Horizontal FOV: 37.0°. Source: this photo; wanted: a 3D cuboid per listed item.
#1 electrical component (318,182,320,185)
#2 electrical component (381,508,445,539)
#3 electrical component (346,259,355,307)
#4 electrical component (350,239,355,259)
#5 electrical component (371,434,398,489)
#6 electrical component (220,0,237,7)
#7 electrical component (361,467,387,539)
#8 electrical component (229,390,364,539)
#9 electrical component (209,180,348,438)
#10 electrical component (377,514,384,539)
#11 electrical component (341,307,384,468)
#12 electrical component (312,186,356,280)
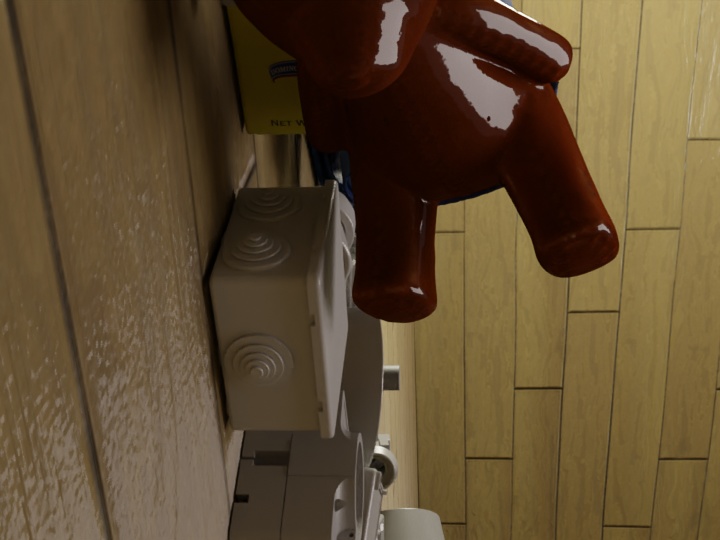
[{"bbox_3d":[-0.006,-0.121,0.817,0.108,0.056,0.108,81,10,-61],"label":"electrical component"},{"bbox_3d":[0.038,0.281,1.088,0.099,0.099,0.064,82,3,-59],"label":"electrical component"},{"bbox_3d":[-0.013,0.011,0.678,0.043,0.062,0.043,0,90,-85],"label":"electrical component"},{"bbox_3d":[0.000,0.000,0.744,0.080,0.080,0.051,-44,129,-83],"label":"electrical component"},{"bbox_3d":[0.013,0.196,1.091,0.055,0.048,0.066,-108,-163,-81],"label":"electrical component"},{"bbox_3d":[-0.050,-0.135,0.420,0.035,0.035,0.061,-81,172,-63],"label":"electrical component"},{"bbox_3d":[-0.024,0.157,0.591,0.061,0.061,0.096,77,21,-68],"label":"electrical component"},{"bbox_3d":[-0.028,0.107,0.532,0.089,0.056,0.050,-86,173,-45],"label":"electrical component"},{"bbox_3d":[-0.035,0.017,0.495,0.099,0.048,0.099,-83,171,-57],"label":"electrical component"},{"bbox_3d":[-0.007,0.232,0.819,0.099,0.048,0.099,55,35,-82],"label":"electrical component"},{"bbox_3d":[-0.015,0.070,0.638,0.099,0.064,0.099,0,90,-85],"label":"electrical component"},{"bbox_3d":[-0.026,-0.019,0.636,0.055,0.045,0.045,-84,172,-57],"label":"electrical component"}]
